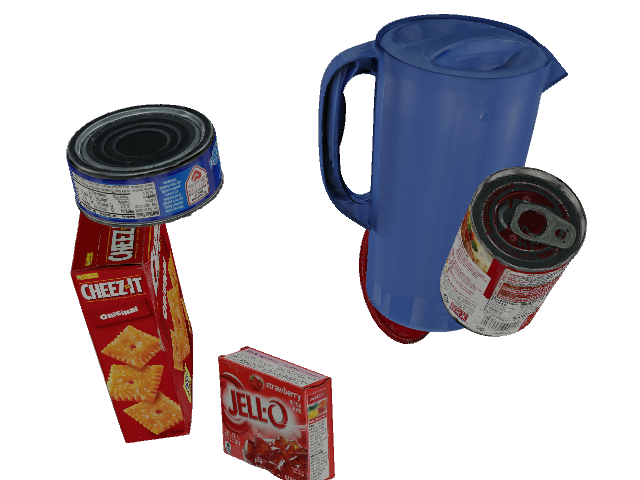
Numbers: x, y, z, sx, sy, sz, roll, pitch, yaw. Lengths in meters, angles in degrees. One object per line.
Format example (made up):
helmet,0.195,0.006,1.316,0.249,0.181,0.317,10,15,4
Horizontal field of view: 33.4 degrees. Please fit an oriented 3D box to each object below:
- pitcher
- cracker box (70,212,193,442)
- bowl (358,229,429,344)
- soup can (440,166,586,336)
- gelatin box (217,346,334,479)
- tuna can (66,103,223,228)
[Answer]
pitcher,0.089,-0.051,0.860,0.149,0.243,0.144,25,36,31
cracker box,-0.170,0.056,1.000,0.072,0.214,0.164,-7,38,-1
bowl,0.116,0.038,1.234,0.055,0.162,0.161,-10,-7,40
soup can,0.115,0.010,0.653,0.068,0.068,0.102,0,-28,-5
gelatin box,-0.031,0.119,0.721,0.030,0.073,0.089,-16,21,-42
tuna can,-0.099,-0.044,0.606,0.086,0.034,0.086,-4,34,2
